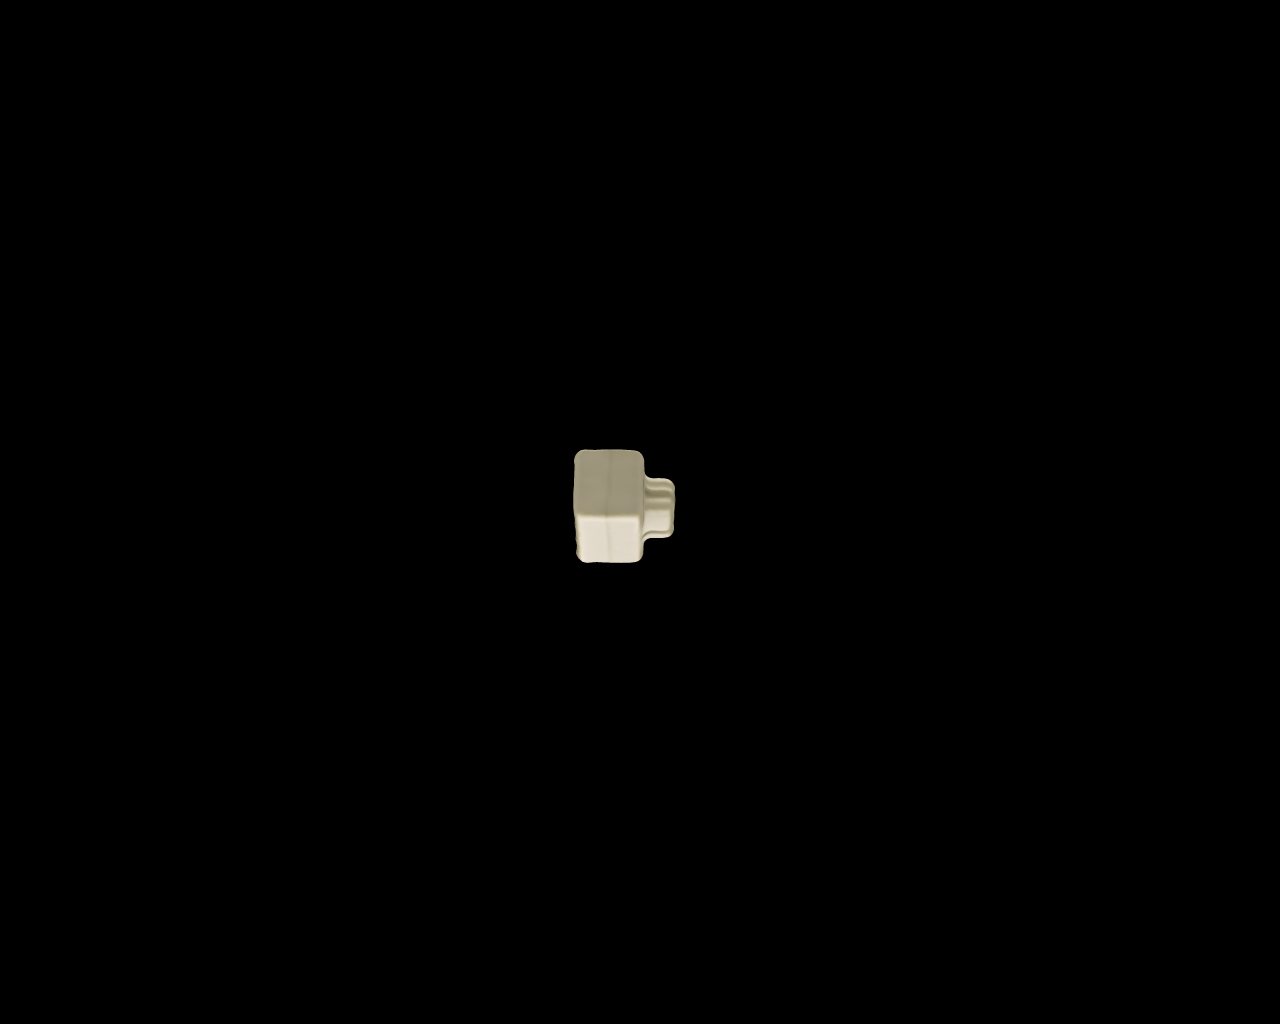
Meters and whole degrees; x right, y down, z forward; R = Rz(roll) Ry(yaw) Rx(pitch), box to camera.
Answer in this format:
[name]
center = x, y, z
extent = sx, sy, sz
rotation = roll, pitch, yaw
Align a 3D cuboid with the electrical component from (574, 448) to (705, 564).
[electrical component]
center = 0.001, -0.003, 0.650
extent = 0.077, 0.047, 0.065
rotation = 0, -28, 0
